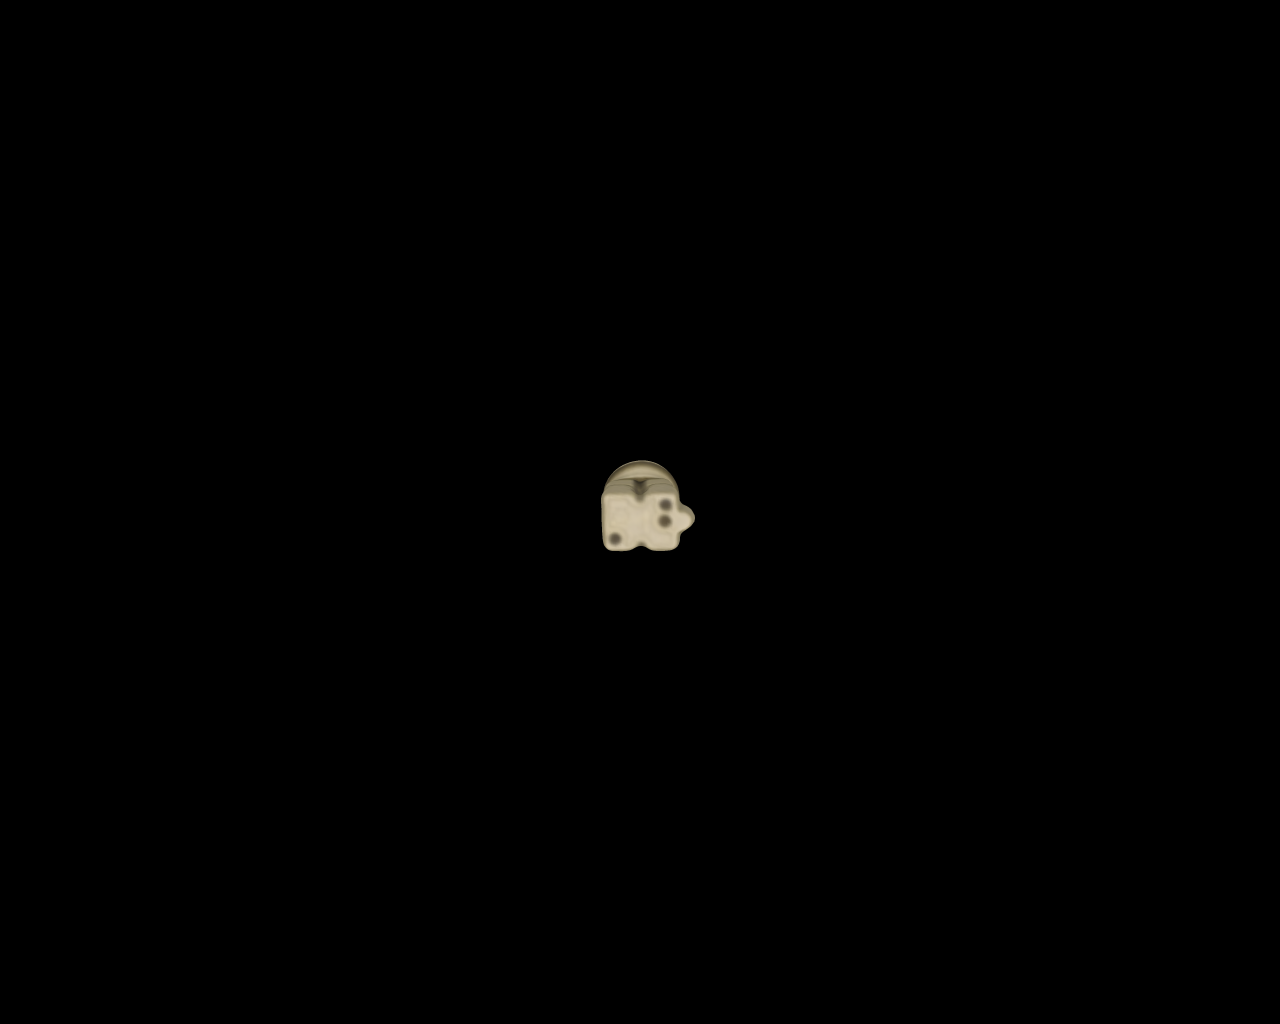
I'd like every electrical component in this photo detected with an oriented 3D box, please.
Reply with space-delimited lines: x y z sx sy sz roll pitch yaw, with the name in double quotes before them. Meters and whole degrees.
"electrical component" 0.001 -0.003 0.650 0.066 0.048 0.055 0 17 0
